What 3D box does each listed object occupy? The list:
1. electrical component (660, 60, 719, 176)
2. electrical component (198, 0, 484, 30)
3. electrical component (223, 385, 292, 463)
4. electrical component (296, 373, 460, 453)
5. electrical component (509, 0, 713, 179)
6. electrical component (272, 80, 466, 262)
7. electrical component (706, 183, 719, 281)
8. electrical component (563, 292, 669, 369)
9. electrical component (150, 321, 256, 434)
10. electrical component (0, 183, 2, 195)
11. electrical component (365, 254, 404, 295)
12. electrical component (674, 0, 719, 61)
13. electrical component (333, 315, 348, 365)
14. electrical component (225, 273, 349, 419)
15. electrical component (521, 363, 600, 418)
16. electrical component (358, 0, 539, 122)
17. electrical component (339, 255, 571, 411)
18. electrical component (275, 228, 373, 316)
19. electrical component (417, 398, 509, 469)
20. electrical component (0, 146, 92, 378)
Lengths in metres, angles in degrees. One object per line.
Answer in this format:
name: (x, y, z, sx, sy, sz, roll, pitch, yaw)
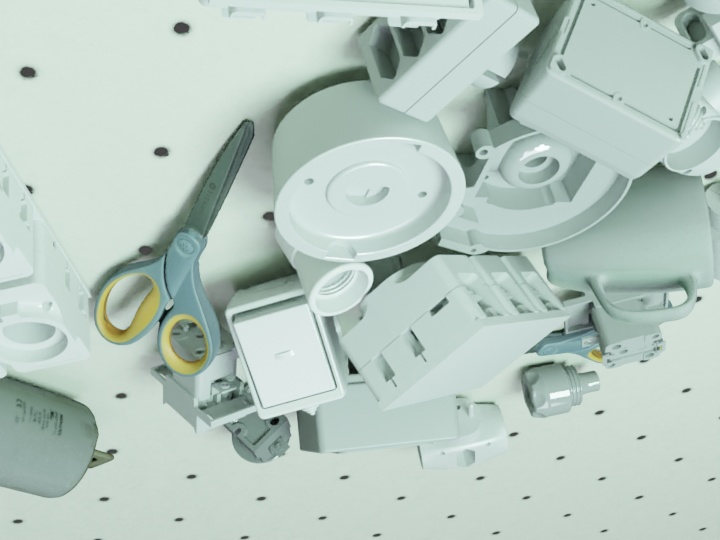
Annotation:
electrical component: (0.201, -0.100, 0.634, 0.079, 0.044, 0.077, -43, 141, 22)
electrical component: (-0.011, -0.146, 0.483, 0.121, 0.078, 0.063, -1, 166, -16)
electrical component: (-0.082, 0.127, 0.860, 0.048, 0.066, 0.055, -44, 158, -16)
electrical component: (0.010, 0.108, 0.823, 0.109, 0.056, 0.109, -4, 173, -12)
electrical component: (0.136, -0.094, 0.571, 0.096, 0.061, 0.061, 27, 156, -6)
electrical component: (0.001, -0.060, 0.613, 0.108, 0.060, 0.108, -8, 145, -6)
electrical component: (0.262, -0.030, 0.753, 0.043, 0.043, 0.081, -17, 145, 6)
electrical component: (0.197, 0.037, 0.810, 0.081, 0.063, 0.042, -15, 146, 3)
electrical component: (-0.110, 0.073, 0.758, 0.042, 0.081, 0.063, -18, 125, -37)
electrical component: (-0.213, -0.079, 0.489, 0.048, 0.099, 0.099, -26, 145, -3)
electrical component: (0.000, 0.000, 0.712, 0.055, 0.045, 0.045, -17, 145, 5)
electrical component: (0.198, -0.147, 0.554, 0.078, 0.058, 0.057, -28, 145, 22)
electrical component: (-0.041, 0.055, 0.778, 0.055, 0.045, 0.045, -15, 145, 4)
electrical component: (-0.046, 0.056, 0.723, 0.062, 0.061, 0.096, -16, 101, 5)
electrical component: (0.171, 0.099, 0.909, 0.062, 0.043, 0.043, -11, 146, -6)
electrical component: (0.057, -0.118, 0.561, 0.076, 0.047, 0.083, 16, 137, -42)
electrical component: (0.064, 0.035, 0.717, 0.089, 0.061, 0.150, -43, 160, 24)
electrical component: (-0.026, -0.009, 0.673, 0.044, 0.065, 0.044, -22, 143, -17)
electrical component: (0.087, 0.137, 0.936, 0.077, 0.043, 0.079, -11, 145, -2)
electrical component: (-0.237, -0.001, 0.624, 0.105, 0.060, 0.186, -13, 145, 0)
